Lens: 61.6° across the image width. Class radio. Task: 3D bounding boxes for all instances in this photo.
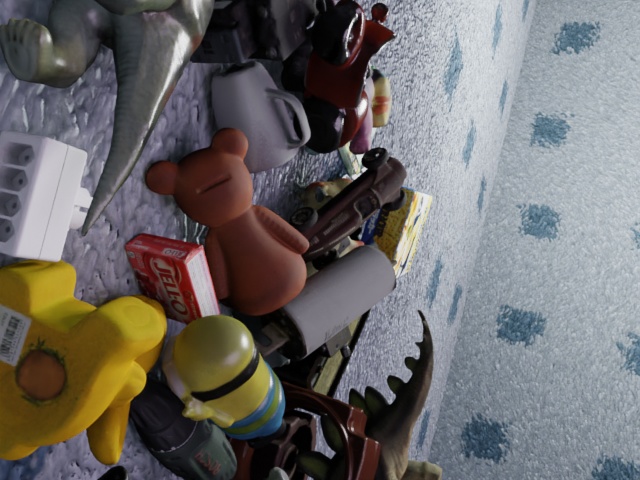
[{"bbox_3d":[0.008,0.162,0.906,0.229,0.073,0.131,-63,152,-30],"label":"radio"}]

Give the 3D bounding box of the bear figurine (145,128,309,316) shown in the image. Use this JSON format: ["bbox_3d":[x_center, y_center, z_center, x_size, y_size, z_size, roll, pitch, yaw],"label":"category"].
[{"bbox_3d":[-0.097,-0.016,0.583,0.120,0.132,0.195,-35,107,-11],"label":"bear figurine"}]

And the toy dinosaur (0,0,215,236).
[{"bbox_3d":[-0.125,-0.219,0.387,0.192,0.131,0.404,-24,124,-59],"label":"toy dinosaur"}]

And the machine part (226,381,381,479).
[{"bbox_3d":[-0.035,0.303,0.721,0.087,0.201,0.201,51,55,-57],"label":"machine part"}]

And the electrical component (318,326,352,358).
[{"bbox_3d":[0.019,0.148,0.822,0.063,0.021,0.093,-38,118,-41],"label":"electrical component"}]

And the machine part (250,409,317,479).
[{"bbox_3d":[-0.064,0.355,0.859,0.179,0.056,0.179,10,90,-67],"label":"machine part"}]

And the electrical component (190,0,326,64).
[{"bbox_3d":[-0.071,-0.213,0.515,0.134,0.115,0.058,-56,144,-40],"label":"electrical component"}]

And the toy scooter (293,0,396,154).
[{"bbox_3d":[0.033,-0.190,0.598,0.135,0.075,0.183,-54,165,-35],"label":"toy scooter"}]

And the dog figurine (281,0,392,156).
[{"bbox_3d":[0.017,-0.227,0.718,0.191,0.109,0.219,-62,148,-31],"label":"dog figurine"}]

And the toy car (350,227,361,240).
[{"bbox_3d":[0.053,0.030,0.970,0.201,0.056,0.073,60,41,-58],"label":"toy car"}]

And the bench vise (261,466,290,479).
[{"bbox_3d":[-0.135,0.323,0.554,0.240,0.129,0.223,-39,158,0],"label":"bench vise"}]

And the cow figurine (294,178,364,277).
[{"bbox_3d":[-0.002,-0.002,0.788,0.127,0.086,0.195,30,84,-38],"label":"cow figurine"}]

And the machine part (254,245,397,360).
[{"bbox_3d":[0.014,0.073,0.659,0.243,0.079,0.079,-30,129,-38],"label":"machine part"}]

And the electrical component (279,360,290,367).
[{"bbox_3d":[-0.060,0.133,0.769,0.078,0.045,0.102,-16,114,-71],"label":"electrical component"}]

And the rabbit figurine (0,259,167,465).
[{"bbox_3d":[-0.177,0.099,0.437,0.173,0.122,0.162,-33,135,-83],"label":"rabbit figurine"}]

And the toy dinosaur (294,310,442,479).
[{"bbox_3d":[0.078,0.337,0.818,0.471,0.199,0.105,-58,162,5],"label":"toy dinosaur"}]

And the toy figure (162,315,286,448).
[{"bbox_3d":[-0.084,0.140,0.533,0.089,0.082,0.180,-42,134,-10],"label":"toy figure"}]

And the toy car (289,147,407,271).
[{"bbox_3d":[0.043,-0.040,0.722,0.202,0.053,0.089,-41,128,-20],"label":"toy car"}]

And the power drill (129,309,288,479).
[{"bbox_3d":[-0.119,0.169,0.627,0.207,0.086,0.231,-60,150,-44],"label":"power drill"}]

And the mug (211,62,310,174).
[{"bbox_3d":[-0.067,-0.135,0.581,0.081,0.110,0.107,-47,129,-40],"label":"mug"}]
